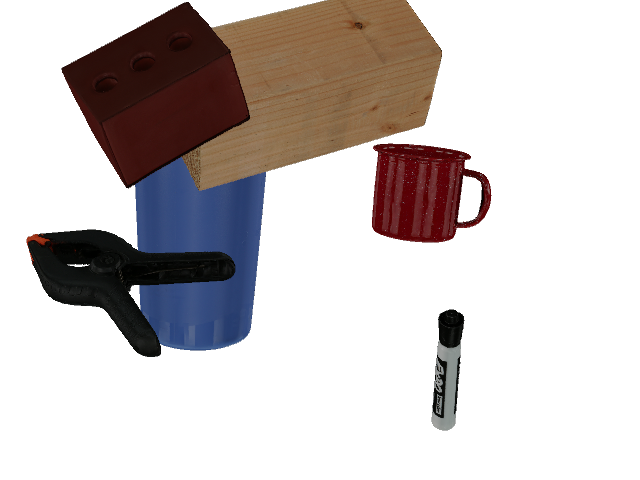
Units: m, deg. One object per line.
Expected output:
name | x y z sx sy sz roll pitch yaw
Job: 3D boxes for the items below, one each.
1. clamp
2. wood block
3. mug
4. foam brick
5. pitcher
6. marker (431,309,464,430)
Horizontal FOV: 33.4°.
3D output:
clamp | -0.157 0.025 0.859 0.172 0.039 0.120 26 39 27
wood block | -0.018 -0.126 0.864 0.205 0.091 0.090 -18 -32 -18
mug | 0.104 -0.044 1.012 0.117 0.081 0.093 9 12 17
foam brick | -0.086 -0.077 0.560 0.078 0.053 0.051 -32 -35 -11
pitcher | -0.111 -0.026 1.033 0.149 0.243 0.145 -2 15 -19
marker | 0.096 0.098 0.802 0.020 0.121 0.020 -1 41 1
